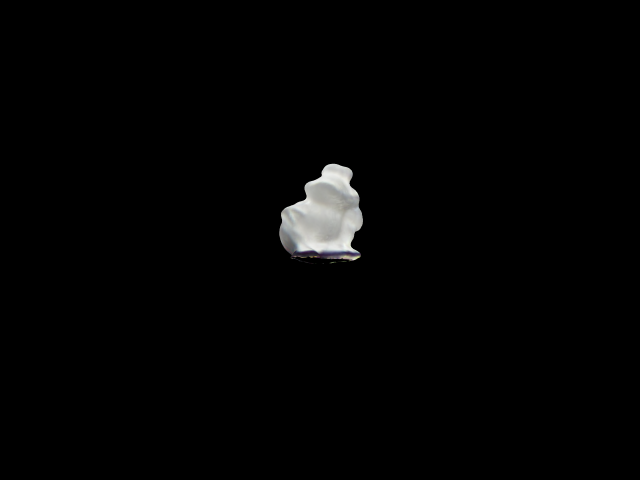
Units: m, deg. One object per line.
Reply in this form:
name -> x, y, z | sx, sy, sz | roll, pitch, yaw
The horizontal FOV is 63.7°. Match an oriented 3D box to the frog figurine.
frog figurine -> 0.003, -0.043, 0.850 | 0.137, 0.161, 0.121 | 0, -12, 0
